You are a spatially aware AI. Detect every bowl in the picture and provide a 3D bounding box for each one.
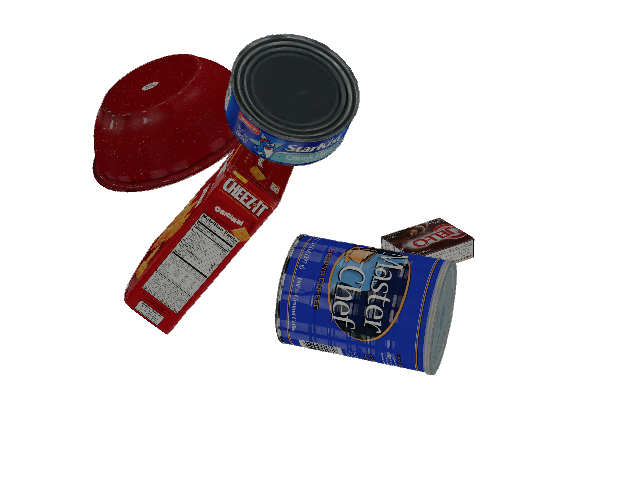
[{"bbox_3d":[-0.133,-0.111,0.910,0.162,0.055,0.162,-17,35,12],"label":"bowl"}]

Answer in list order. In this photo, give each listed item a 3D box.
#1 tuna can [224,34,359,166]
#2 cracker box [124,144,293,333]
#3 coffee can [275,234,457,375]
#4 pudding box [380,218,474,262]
[{"bbox_3d":[-0.020,-0.092,0.702,0.086,0.086,0.034,0,-29,-16],"label":"tuna can"},{"bbox_3d":[-0.120,-0.021,1.193,0.072,0.214,0.164,37,24,-10],"label":"cracker box"},{"bbox_3d":[0.042,0.056,0.951,0.140,0.103,0.102,10,3,15],"label":"coffee can"},{"bbox_3d":[0.161,0.010,1.607,0.113,0.039,0.090,-20,29,-23],"label":"pudding box"}]
